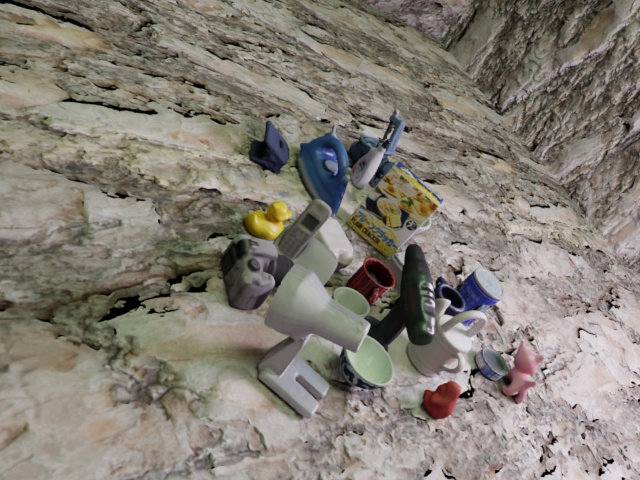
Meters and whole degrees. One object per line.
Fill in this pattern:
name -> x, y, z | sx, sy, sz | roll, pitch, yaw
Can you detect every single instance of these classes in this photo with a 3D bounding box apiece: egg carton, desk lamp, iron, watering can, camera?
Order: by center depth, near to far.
desk lamp -> -0.022, 0.172, 1.011 | 0.203, 0.213, 0.118 | 41, 33, 0
camera -> -0.114, 0.061, 1.153 | 0.137, 0.100, 0.143 | 15, 41, -34
watering can -> 0.291, 0.213, 1.298 | 0.101, 0.193, 0.172 | -1, 51, -46
egg carton -> 0.013, 0.005, 1.375 | 0.108, 0.069, 0.150 | 3, 48, -44
iron -> 0.034, -0.192, 1.562 | 0.119, 0.141, 0.258 | 12, 42, -36

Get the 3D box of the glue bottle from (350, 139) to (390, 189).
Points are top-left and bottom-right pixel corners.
glue bottle -> 0.153, -0.236, 1.705 | 0.037, 0.173, 0.078 | 15, 40, -33

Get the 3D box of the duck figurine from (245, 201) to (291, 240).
duck figurine -> -0.112, -0.053, 1.301 | 0.105, 0.086, 0.077 | 5, 47, -42

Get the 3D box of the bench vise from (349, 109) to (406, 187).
bench vise -> 0.216, -0.282, 1.779 | 0.207, 0.219, 0.122 | 43, 33, 4

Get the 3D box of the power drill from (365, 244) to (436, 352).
power drill -> 0.169, 0.147, 1.240 | 0.076, 0.208, 0.229 | 21, 38, -28

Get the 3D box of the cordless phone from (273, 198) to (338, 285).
cordless phone -> -0.012, 0.009, 1.238 | 0.148, 0.184, 0.094 | 35, 33, -8

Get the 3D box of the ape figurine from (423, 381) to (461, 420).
ape figurine -> 0.265, 0.334, 1.224 | 0.078, 0.092, 0.076 | 5, 47, -42

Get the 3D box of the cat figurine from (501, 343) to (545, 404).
cat figurine -> 0.522, 0.334, 1.462 | 0.067, 0.117, 0.128 | 32, 34, -13

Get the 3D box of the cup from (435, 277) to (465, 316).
cup -> 0.302, 0.161, 1.462 | 0.092, 0.094, 0.117 | 17, 40, -32

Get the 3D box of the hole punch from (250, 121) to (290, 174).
hole punch -> -0.121, -0.248, 1.516 | 0.101, 0.091, 0.108 | 25, 36, -22

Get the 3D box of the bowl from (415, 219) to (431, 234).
bowl -> 0.242, -0.073, 1.695 | 0.168, 0.074, 0.167 | 27, 35, -21
